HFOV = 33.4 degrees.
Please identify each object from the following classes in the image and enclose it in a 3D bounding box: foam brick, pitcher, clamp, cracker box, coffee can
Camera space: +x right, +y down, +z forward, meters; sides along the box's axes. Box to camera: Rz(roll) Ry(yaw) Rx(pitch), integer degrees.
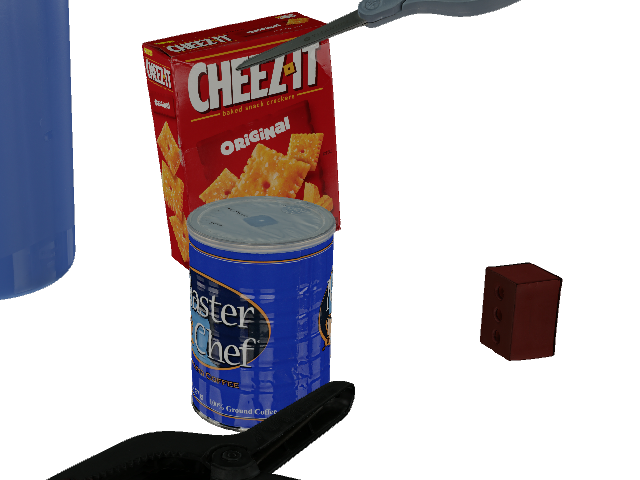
[{"bbox_3d":[0.184,0.065,0.986,0.051,0.078,0.053,-7,19,-24],"label":"foam brick"},{"bbox_3d":[-0.228,-0.084,0.678,0.149,0.243,0.145,-4,26,-10],"label":"pitcher"},{"bbox_3d":[-0.046,0.125,0.576,0.209,0.036,0.165,-1,20,-13],"label":"clamp"},{"bbox_3d":[-0.067,-0.091,1.001,0.164,0.214,0.072,-18,29,-27],"label":"cracker box"},{"bbox_3d":[-0.042,0.050,0.756,0.103,0.140,0.103,1,20,-1],"label":"coffee can"}]

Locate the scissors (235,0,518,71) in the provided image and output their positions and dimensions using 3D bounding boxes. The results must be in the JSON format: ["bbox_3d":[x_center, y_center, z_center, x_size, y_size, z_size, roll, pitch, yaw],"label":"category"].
[{"bbox_3d":[0.043,-0.160,0.676,0.202,0.096,0.016,-8,-40,22],"label":"scissors"}]
